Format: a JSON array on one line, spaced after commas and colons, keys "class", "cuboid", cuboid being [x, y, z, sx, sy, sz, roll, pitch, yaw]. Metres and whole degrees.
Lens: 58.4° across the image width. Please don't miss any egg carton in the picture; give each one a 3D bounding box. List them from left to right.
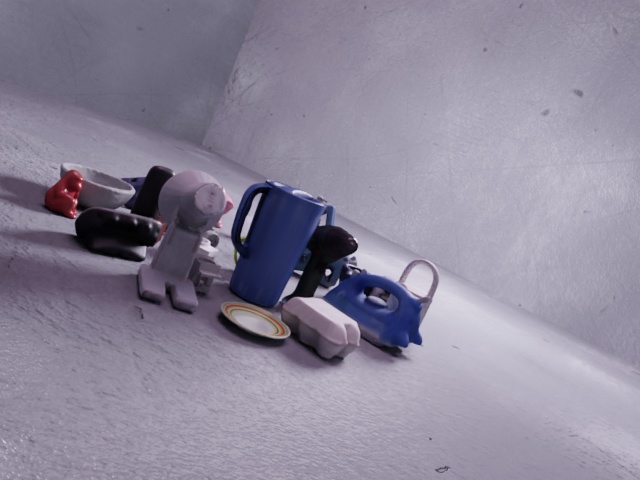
[{"class": "egg carton", "cuboid": [0.001, 0.162, 1.072, 0.149, 0.069, 0.108, 30, 10, 33]}]

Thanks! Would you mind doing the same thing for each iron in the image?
[{"class": "iron", "cuboid": [0.122, 0.139, 1.293, 0.257, 0.141, 0.119, 29, 10, 29]}]

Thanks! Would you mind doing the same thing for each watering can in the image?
[{"class": "watering can", "cuboid": [0.221, 0.139, 1.387, 0.100, 0.194, 0.173, 26, 9, 10]}]

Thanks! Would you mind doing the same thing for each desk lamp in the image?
[{"class": "desk lamp", "cuboid": [-0.232, -0.013, 1.009, 0.118, 0.213, 0.202, 20, 9, -24]}]

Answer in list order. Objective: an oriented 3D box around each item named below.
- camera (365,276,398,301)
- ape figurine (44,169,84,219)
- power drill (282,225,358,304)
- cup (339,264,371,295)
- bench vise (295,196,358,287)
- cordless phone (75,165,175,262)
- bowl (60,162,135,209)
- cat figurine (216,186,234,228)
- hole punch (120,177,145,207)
[{"class": "camera", "cuboid": [0.183, 0.149, 1.536, 0.143, 0.101, 0.136, 22, 9, -13]}, {"class": "ape figurine", "cuboid": [-0.514, -0.100, 1.173, 0.076, 0.092, 0.078, 24, 9, 0]}, {"class": "power drill", "cuboid": [-0.001, 0.063, 1.197, 0.076, 0.208, 0.229, 21, 9, -20]}, {"class": "cup", "cuboid": [0.078, 0.120, 1.445, 0.091, 0.095, 0.118, 28, 9, 24]}, {"class": "bench vise", "cuboid": [0.011, 0.002, 1.555, 0.208, 0.220, 0.121, 20, 9, -23]}, {"class": "cordless phone", "cuboid": [-0.359, -0.066, 1.075, 0.148, 0.185, 0.093, 15, 13, -47]}, {"class": "bowl", "cuboid": [-0.512, -0.110, 1.298, 0.167, 0.075, 0.167, 24, 9, -4]}, {"class": "cat figurine", "cuboid": [-0.299, -0.102, 1.681, 0.067, 0.118, 0.127, 19, 10, -28]}, {"class": "hole punch", "cuboid": [-0.477, -0.132, 1.471, 0.101, 0.091, 0.108, 21, 9, -22]}]
